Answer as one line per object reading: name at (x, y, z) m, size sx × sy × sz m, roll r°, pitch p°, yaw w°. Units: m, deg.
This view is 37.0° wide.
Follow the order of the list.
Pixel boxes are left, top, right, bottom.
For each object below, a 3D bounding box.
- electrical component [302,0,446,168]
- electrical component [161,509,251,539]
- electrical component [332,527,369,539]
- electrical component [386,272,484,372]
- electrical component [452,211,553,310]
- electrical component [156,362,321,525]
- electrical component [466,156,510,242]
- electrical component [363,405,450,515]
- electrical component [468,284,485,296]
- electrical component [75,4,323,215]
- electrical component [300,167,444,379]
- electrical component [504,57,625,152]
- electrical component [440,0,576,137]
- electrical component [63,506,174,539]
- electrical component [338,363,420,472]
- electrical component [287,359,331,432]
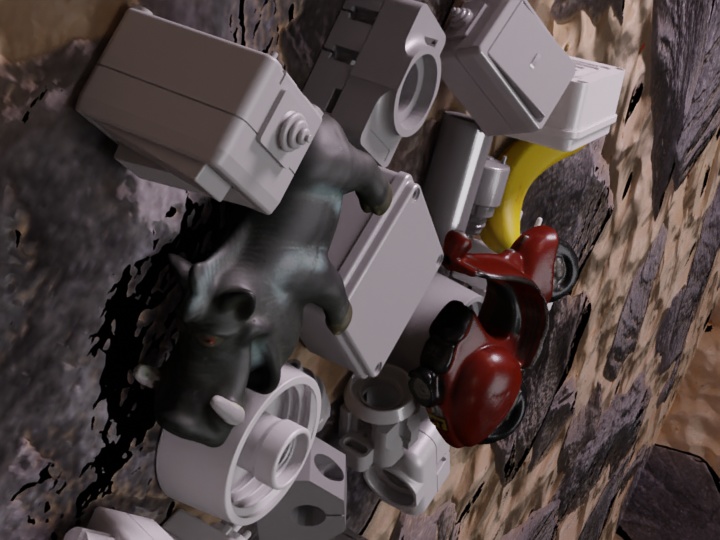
electrical component at (0.010, -0.112, 0.633) m, size 0.089 × 0.056 × 0.050 m, roll -65°, pitch 156°, yaw -5°
electrical component at (-0.094, 0.187, 0.686) m, size 0.076 × 0.047 × 0.083 m, roll -44°, pitch 147°, yaw -41°
electrical component at (-0.038, 0.242, 0.829) m, size 0.096 × 0.062 × 0.061 m, roll -46°, pitch 148°, yaw -39°
electrical component at (0.067, 0.061, 0.893) m, size 0.108 × 0.060 × 0.108 m, roll -45°, pitch 148°, yaw -40°
electrical component at (0.136, -0.014, 0.943) m, size 0.047 × 0.083 × 0.075 m, roll 9°, pitch 102°, yaw -65°
electrical component at (-0.066, 0.103, 0.656) m, size 0.108 × 0.060 × 0.108 m, roll -45°, pitch 148°, yaw -40°
electrical component at (0.094, -0.058, 0.871) m, size 0.040 × 0.040 × 0.078 m, roll -20°, pitch 128°, yaw -59°
electrical component at (0.041, 0.167, 0.938) m, size 0.059 × 0.054 × 0.095 m, roll -50°, pitch 150°, yaw -34°
electrical component at (0.145, 0.007, 1.010) m, size 0.078 × 0.057 × 0.058 m, roll -17°, pitch 125°, yaw -60°
electrical component at (-0.066, -0.064, 0.469) m, size 0.061 × 0.096 × 0.061 m, roll -63°, pitch 156°, yaw -8°
electrical component at (0.000, 0.000, 0.708) m, size 0.108 × 0.056 × 0.108 m, roll -59°, pitch 155°, yaw -18°
electrical component at (0.167, -0.143, 0.904) m, size 0.113 × 0.078 × 0.057 m, roll -27°, pitch 131°, yaw -55°
electrical component at (0.098, -0.147, 0.746) m, size 0.096 × 0.061 × 0.061 m, roll 46°, pitch 65°, yaw -30°
electrical component at (-0.136, 0.157, 0.563) m, size 0.077 × 0.066 × 0.047 m, roll 26°, pitch 87°, yaw -37°
electrical component at (0.016, 0.110, 0.833) m, size 0.078 × 0.058 × 0.057 m, roll -40°, pitch 146°, yaw -38°
electrical component at (-0.040, 0.083, 0.723) m, size 0.035 × 0.035 × 0.061 m, roll -52°, pitch 149°, yaw -31°
